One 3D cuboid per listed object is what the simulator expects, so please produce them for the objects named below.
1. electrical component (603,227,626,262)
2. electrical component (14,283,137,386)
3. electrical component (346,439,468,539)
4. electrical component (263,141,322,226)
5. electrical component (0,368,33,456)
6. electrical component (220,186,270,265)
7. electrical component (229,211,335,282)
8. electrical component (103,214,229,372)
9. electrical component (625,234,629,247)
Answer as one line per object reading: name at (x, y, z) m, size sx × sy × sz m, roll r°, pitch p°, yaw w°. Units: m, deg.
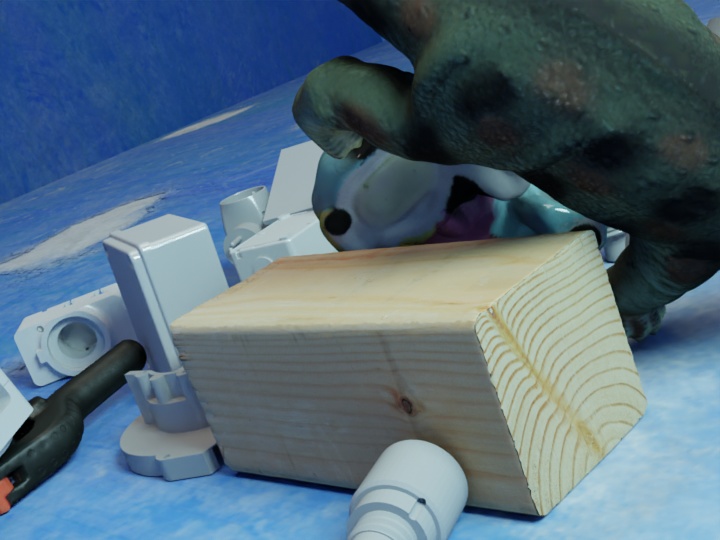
electrical component at (0.156, -0.037, 0.676) m, size 0.048 × 0.062 × 0.048 m, roll -19°, pitch 15°, yaw 5°
electrical component at (-0.231, 0.053, 0.885) m, size 0.089 × 0.050 × 0.055 m, roll -21°, pitch 14°, yaw -5°
electrical component at (0.014, 0.098, 0.416) m, size 0.040 × 0.040 × 0.078 m, roll -12°, pitch 16°, yaw 27°
electrical component at (0.019, -0.076, 0.936) m, size 0.186 × 0.060 × 0.105 m, roll -15°, pitch 38°, yaw 19°
electrical component at (-0.292, 0.121, 0.629) m, size 0.186 × 0.060 × 0.105 m, roll -22°, pitch 23°, yaw 28°
electrical component at (-0.095, -0.025, 0.936) m, size 0.043 × 0.077 × 0.079 m, roll -15°, pitch 15°, yaw 19°
electrical component at (-0.045, -0.010, 0.847) m, size 0.062 × 0.061 × 0.096 m, roll -10°, pitch 17°, yaw 34°
electrical component at (-0.127, 0.021, 0.749) m, size 0.056 × 0.108 × 0.109 m, roll -22°, pitch 14°, yaw -20°
electrical component at (0.185, -0.019, 0.610) m, size 0.055 × 0.045 × 0.045 m, roll -29°, pitch 17°, yaw -33°
